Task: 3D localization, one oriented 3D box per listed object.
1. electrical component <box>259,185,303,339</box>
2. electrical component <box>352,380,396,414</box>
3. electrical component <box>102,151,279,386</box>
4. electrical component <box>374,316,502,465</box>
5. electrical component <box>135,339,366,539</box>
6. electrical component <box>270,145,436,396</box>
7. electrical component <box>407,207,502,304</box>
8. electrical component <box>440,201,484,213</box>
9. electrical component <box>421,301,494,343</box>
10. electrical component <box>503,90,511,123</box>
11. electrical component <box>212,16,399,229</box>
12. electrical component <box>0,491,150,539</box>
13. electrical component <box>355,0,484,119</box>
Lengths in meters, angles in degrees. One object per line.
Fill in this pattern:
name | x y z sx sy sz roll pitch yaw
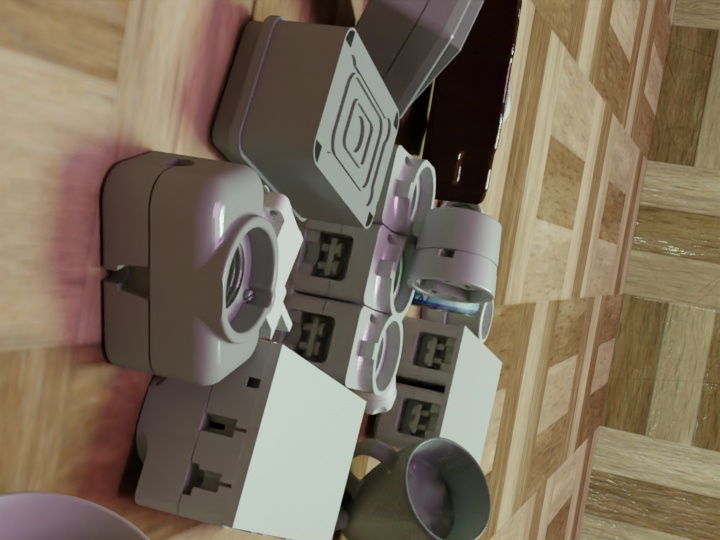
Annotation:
electrical component | -0.059 -0.006 0.547 0.081 0.042 0.063 74 31 -53
electrical component | 0.009 0.073 0.794 0.035 0.035 0.061 -45 139 -59
electrical component | -0.075 0.000 0.479 0.054 0.059 0.095 -37 134 -63
electrical component | 0.070 0.112 0.945 0.186 0.060 0.105 40 62 -68
electrical component | -0.056 0.093 0.577 0.150 0.062 0.089 47 55 -66
electrical component | 0.000 0.000 0.686 0.089 0.062 0.150 31 71 -70
electrical component | 0.061 -0.009 0.673 0.055 0.055 0.047 48 52 -67
electrical component | 0.092 -0.045 0.961 0.046 0.040 0.040 27 75 -76
electrical component | 0.088 0.039 0.965 0.045 0.055 0.045 10 90 -71
electrical component | 0.098 -0.132 0.921 0.077 0.044 0.079 19 82 -71
electrical component | -0.026 -0.077 0.579 0.113 0.057 0.078 49 54 -66
electrical component | -0.114 0.134 0.387 0.099 0.099 0.064 -45 148 -58
electrical component | 0.026 -0.139 0.651 0.096 0.061 0.061 -54 -171 53
